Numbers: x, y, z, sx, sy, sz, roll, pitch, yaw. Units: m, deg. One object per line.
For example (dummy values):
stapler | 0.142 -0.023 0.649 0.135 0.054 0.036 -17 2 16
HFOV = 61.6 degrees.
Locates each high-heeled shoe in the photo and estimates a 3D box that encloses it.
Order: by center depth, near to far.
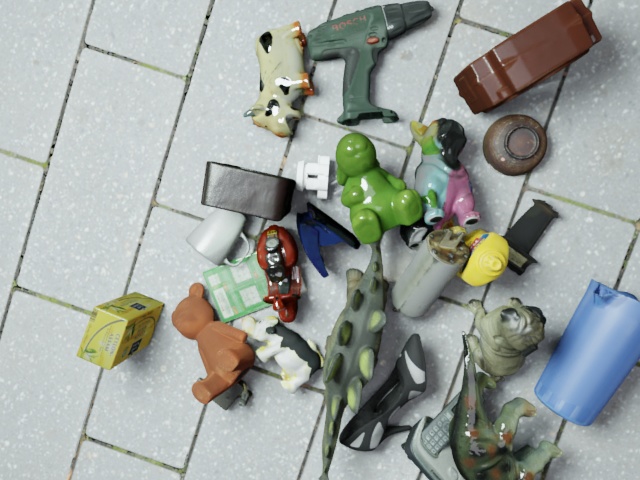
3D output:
high-heeled shoe | 0.111 0.281 0.991 0.145 0.086 0.248 -2 110 -12

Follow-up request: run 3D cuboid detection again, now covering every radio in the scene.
radio | -0.114 -0.085 0.922 0.131 0.229 0.073 12 98 0

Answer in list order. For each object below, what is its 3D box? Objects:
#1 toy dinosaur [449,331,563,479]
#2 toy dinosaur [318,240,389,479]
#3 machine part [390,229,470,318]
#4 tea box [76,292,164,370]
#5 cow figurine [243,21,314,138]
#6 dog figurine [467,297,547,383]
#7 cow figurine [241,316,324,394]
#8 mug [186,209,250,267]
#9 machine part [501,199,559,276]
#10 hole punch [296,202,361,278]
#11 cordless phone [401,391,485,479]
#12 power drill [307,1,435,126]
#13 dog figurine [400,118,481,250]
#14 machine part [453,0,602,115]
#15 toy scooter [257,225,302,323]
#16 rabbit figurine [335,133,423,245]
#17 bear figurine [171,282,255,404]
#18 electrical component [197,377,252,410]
toy dinosaur | 0.299 0.372 0.935 0.192 0.131 0.404 -39 94 -26
toy dinosaur | 0.053 0.205 0.946 0.105 0.198 0.471 9 93 6
machine part | 0.189 0.062 0.939 0.079 0.079 0.243 24 137 2
tea box | -0.360 0.160 0.983 0.068 0.169 0.098 22 97 2
cow figurine | -0.077 -0.283 0.975 0.127 0.085 0.194 -7 88 11
dog figurine | 0.326 0.186 0.930 0.121 0.190 0.172 -14 95 5
cow figurine | -0.071 0.197 1.018 0.098 0.068 0.167 -38 94 0
mug | -0.178 -0.009 1.006 0.109 0.081 0.107 37 88 4
machine part | 0.381 -0.008 0.990 0.084 0.039 0.139 33 97 9
hole punch | -0.002 -0.003 0.973 0.115 0.142 0.092 40 100 -11
cordless phone | 0.258 0.373 1.007 0.184 0.089 0.146 -42 90 -9
power drill | 0.097 -0.314 0.966 0.232 0.086 0.207 -5 97 6
dog figurine | 0.205 -0.109 0.964 0.108 0.191 0.219 3 64 -14
machine part | 0.336 -0.294 0.890 0.201 0.201 0.087 -33 94 5
toy scooter | -0.073 0.065 0.961 0.075 0.135 0.183 -9 94 5
rabbit figurine | 0.083 -0.105 0.895 0.121 0.159 0.170 -23 111 3
bear figurine | -0.212 0.178 0.981 0.196 0.132 0.120 45 106 13
electrical component | -0.183 0.286 1.043 0.102 0.045 0.078 44 94 1
